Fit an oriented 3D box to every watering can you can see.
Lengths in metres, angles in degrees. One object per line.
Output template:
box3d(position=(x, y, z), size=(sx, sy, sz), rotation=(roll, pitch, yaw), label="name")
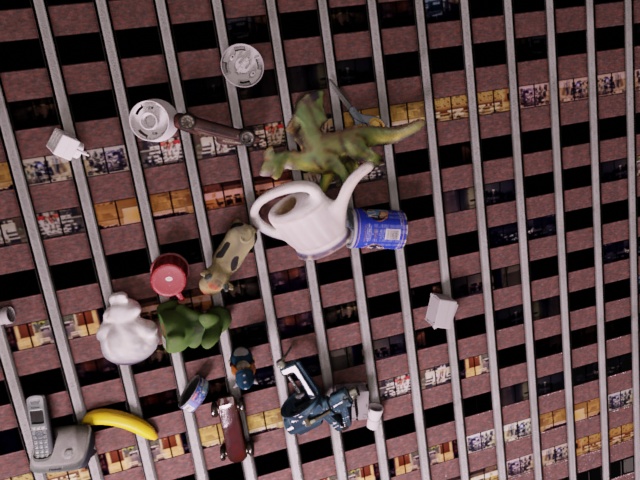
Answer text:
box3d(position=(0.004, -0.061, 1.209), size=(0.345, 0.106, 0.220), rotation=(-16, 132, 25), label="watering can")

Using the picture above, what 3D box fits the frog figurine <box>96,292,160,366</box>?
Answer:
box3d(position=(-0.449, 0.205, 1.205), size=(0.137, 0.125, 0.157), rotation=(3, 112, 5), label="frog figurine")

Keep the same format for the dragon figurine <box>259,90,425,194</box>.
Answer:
box3d(position=(0.034, -0.257, 1.256), size=(0.412, 0.122, 0.241), rotation=(-37, 98, -6), label="dragon figurine")
